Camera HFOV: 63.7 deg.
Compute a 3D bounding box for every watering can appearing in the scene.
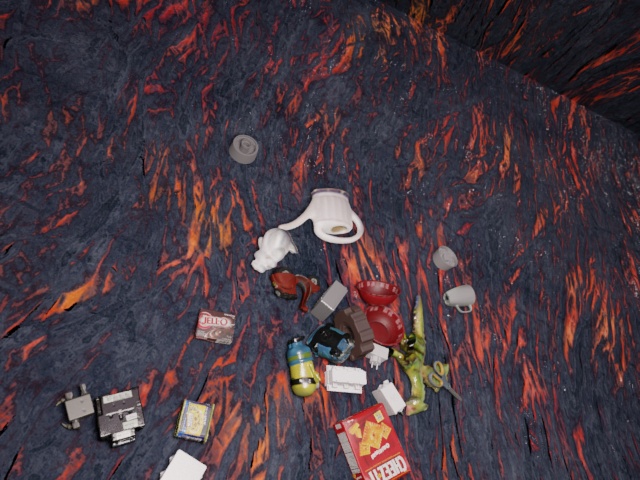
[{"bbox_3d":[0.006,-0.097,1.919,0.347,0.102,0.229,9,56,-23],"label":"watering can"}]

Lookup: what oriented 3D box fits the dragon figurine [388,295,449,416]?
[{"bbox_3d":[0.363,0.413,1.806,0.240,0.121,0.419,45,51,-18],"label":"dragon figurine"}]

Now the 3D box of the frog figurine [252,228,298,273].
[{"bbox_3d":[-0.171,0.033,1.750,0.161,0.120,0.139,-26,42,-27],"label":"frog figurine"}]
